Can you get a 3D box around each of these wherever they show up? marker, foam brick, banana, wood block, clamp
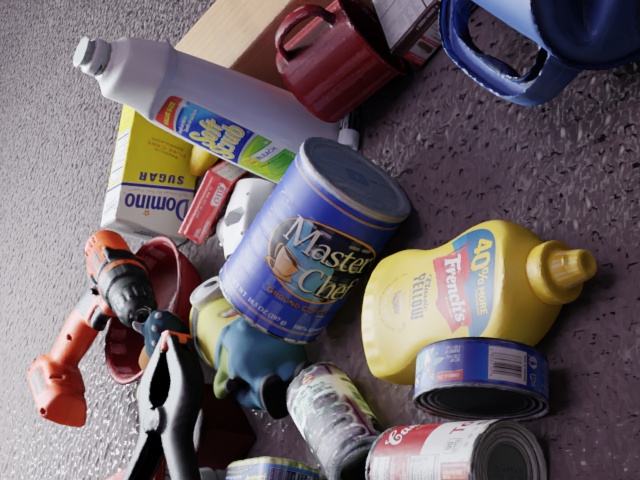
[{"bbox_3d":[0.032,-0.139,0.975,0.020,0.020,0.121,-18,59,52],"label":"marker"},{"bbox_3d":[-0.102,0.174,0.981,0.053,0.051,0.078,-59,34,16],"label":"foam brick"},{"bbox_3d":[-0.085,-0.129,1.131,0.198,0.037,0.069,-24,54,49],"label":"banana"},{"bbox_3d":[-0.058,-0.186,1.025,0.206,0.090,0.090,-44,48,19],"label":"wood block"},{"bbox_3d":[-0.141,0.169,0.941,0.120,0.039,0.171,-21,58,36],"label":"clamp"}]

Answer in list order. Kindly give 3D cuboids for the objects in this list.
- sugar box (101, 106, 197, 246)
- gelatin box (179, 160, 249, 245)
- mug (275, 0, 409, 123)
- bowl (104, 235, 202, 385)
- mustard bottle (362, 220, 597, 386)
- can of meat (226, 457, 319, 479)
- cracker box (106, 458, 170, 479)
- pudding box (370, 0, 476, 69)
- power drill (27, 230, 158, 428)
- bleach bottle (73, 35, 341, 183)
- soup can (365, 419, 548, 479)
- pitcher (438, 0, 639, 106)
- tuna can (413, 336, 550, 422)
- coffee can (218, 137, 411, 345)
[{"bbox_3d":[-0.185,-0.087,1.209,0.048,0.093,0.176,-25,55,50],"label":"sugar box"},{"bbox_3d":[-0.107,-0.040,1.086,0.073,0.030,0.089,-62,-1,14],"label":"gelatin box"},{"bbox_3d":[0.009,-0.159,0.914,0.082,0.117,0.093,-37,52,23],"label":"mug"},{"bbox_3d":[-0.166,0.079,1.126,0.162,0.055,0.162,-33,48,45],"label":"bowl"},{"bbox_3d":[0.108,0.038,0.728,0.192,0.058,0.096,-23,53,50],"label":"mustard bottle"},{"bbox_3d":[-0.044,0.222,0.856,0.102,0.057,0.084,-27,50,58],"label":"can of meat"},{"bbox_3d":[-0.189,0.314,1.021,0.214,0.072,0.164,-35,47,42],"label":"cracker box"},{"bbox_3d":[0.087,-0.217,0.916,0.090,0.039,0.113,-47,37,32],"label":"pudding box"},{"bbox_3d":[-0.235,0.098,1.115,0.188,0.057,0.185,-60,29,10],"label":"power drill"},{"bbox_3d":[-0.101,-0.118,0.946,0.103,0.250,0.068,-21,56,51],"label":"bleach bottle"},{"bbox_3d":[0.087,0.152,0.691,0.102,0.068,0.068,-18,59,52],"label":"soup can"},{"bbox_3d":[0.135,-0.208,0.744,0.149,0.145,0.243,-29,35,-9],"label":"pitcher"},{"bbox_3d":[0.103,0.091,0.682,0.086,0.086,0.033,-25,52,49],"label":"tuna can"},{"bbox_3d":[-0.006,0.001,0.879,0.140,0.102,0.103,-55,35,23],"label":"coffee can"}]
